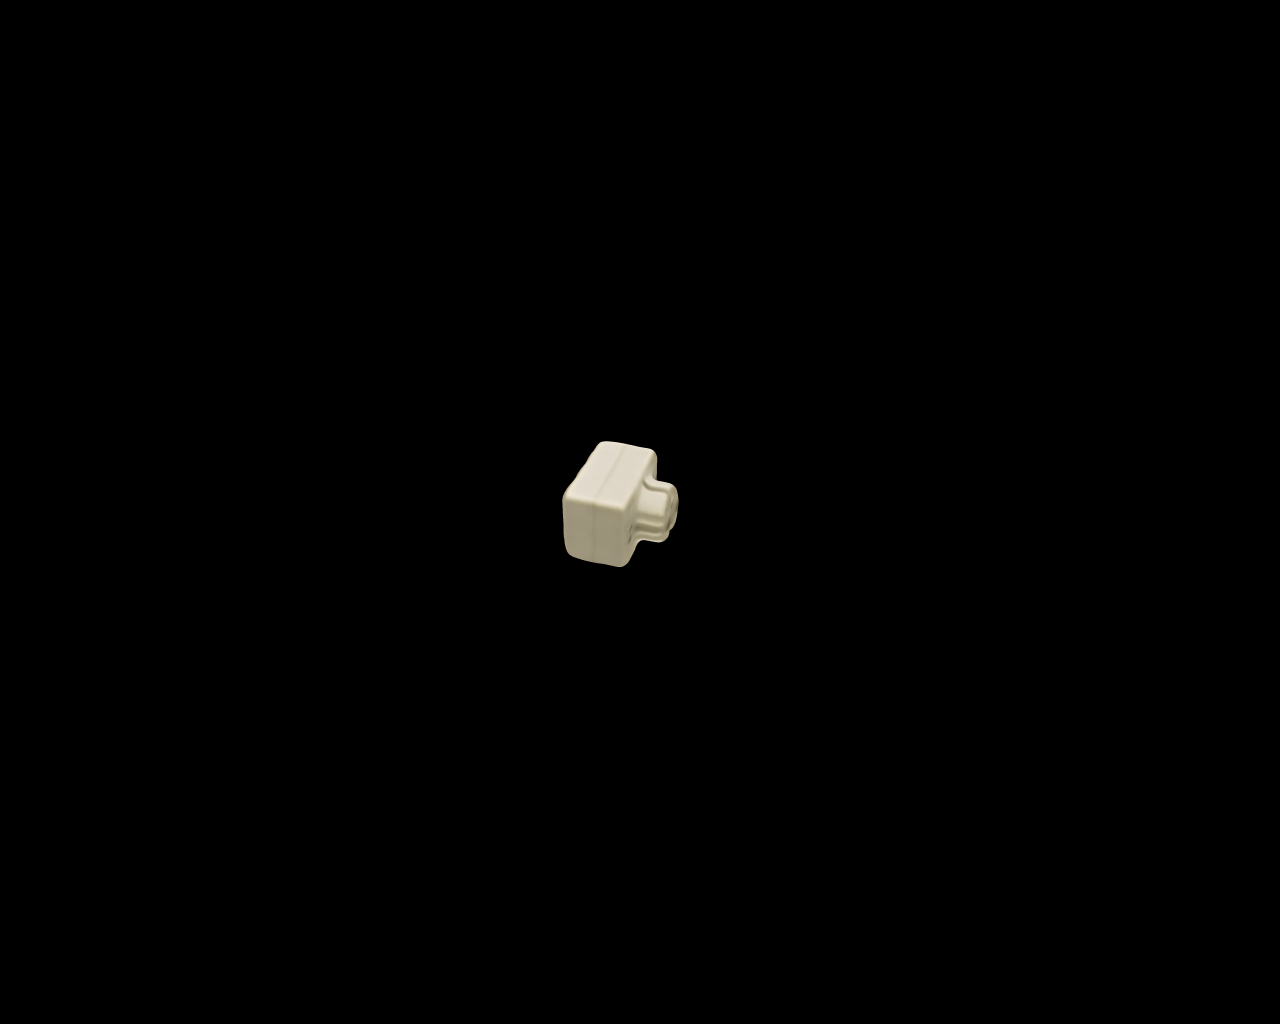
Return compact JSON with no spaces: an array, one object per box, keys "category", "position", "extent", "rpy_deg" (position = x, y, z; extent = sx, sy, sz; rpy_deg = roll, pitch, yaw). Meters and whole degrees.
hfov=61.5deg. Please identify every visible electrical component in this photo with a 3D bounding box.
[{"category":"electrical component","position":[0.001,-0.003,0.650],"extent":[0.077,0.047,0.066],"rpy_deg":[11,39,14]}]
